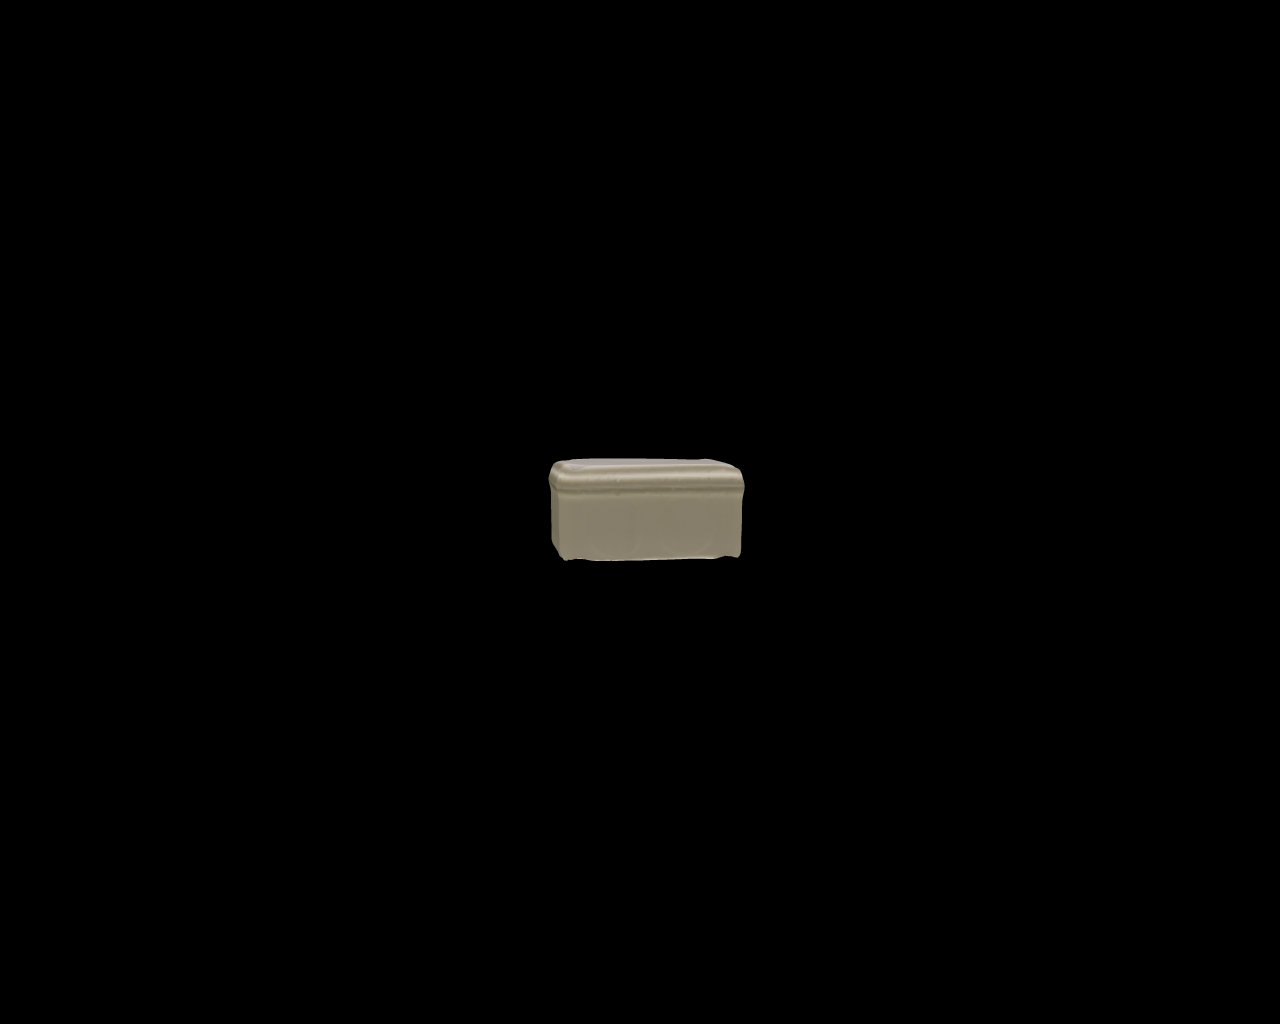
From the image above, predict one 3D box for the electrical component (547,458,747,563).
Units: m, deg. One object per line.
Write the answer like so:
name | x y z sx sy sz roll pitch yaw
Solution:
electrical component | 0.001 -0.003 0.650 0.109 0.056 0.109 -1 5 -7
